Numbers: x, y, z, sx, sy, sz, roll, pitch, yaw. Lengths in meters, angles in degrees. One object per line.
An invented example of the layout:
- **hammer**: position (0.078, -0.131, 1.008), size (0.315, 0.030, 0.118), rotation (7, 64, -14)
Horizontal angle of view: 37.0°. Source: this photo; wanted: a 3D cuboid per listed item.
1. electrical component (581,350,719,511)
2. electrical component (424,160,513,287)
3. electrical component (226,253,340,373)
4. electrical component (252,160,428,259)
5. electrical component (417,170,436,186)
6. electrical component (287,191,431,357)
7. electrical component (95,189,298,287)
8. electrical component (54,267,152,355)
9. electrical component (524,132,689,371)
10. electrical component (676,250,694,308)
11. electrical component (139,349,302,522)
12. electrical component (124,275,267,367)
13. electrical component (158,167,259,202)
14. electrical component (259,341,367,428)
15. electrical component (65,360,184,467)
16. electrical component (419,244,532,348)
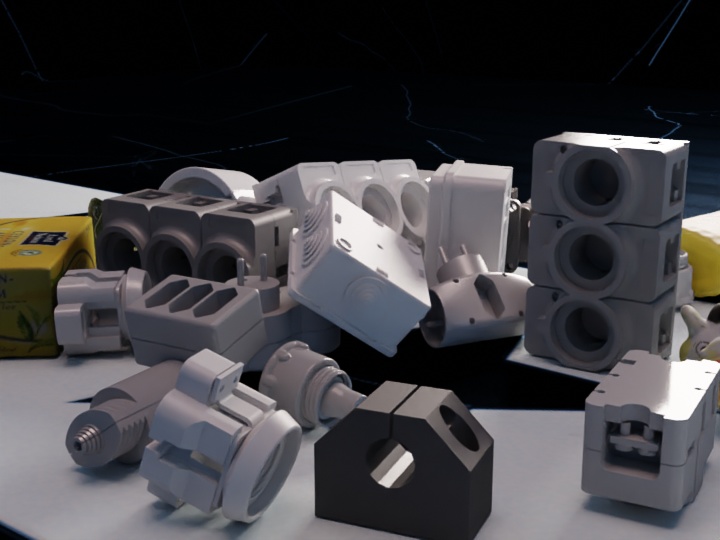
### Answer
- **electrical component**: position (0.150, 0.083, 0.551), size (0.050, 0.055, 0.089), rotation (8, 17, 27)
- **electrical component**: position (0.085, -0.025, 0.846), size (0.057, 0.113, 0.078), rotation (6, 16, 11)
- **electrical component**: position (-0.073, 0.026, 0.731), size (0.138, 0.073, 0.052), rotation (-12, 19, -39)
- **electrical component**: position (-0.005, -0.040, 0.890), size (0.062, 0.089, 0.150), rotation (-20, -7, 40)
- **electrical component**: position (0.034, -0.049, 0.992), size (0.076, 0.083, 0.047), rotation (7, 17, 24)
- **electrical component**: position (0.000, 0.000, 0.741), size (0.100, 0.048, 0.099), rotation (33, 24, -19)
- **electrical component**: position (-0.126, -0.007, 0.824), size (0.150, 0.089, 0.062), rotation (9, 18, 31)
- **electrical component**: position (-0.177, 0.028, 0.758), size (0.057, 0.058, 0.078), rotation (-3, 15, -2)
- **electrical component**: position (0.164, -0.013, 0.728), size (0.089, 0.150, 0.062), rotation (10, 17, 31)
- **electrical component**: position (0.244, -0.003, 0.859), size (0.048, 0.062, 0.048), rotation (0, 15, 0)
- **electrical component**: position (-0.065, 0.086, 0.521), size (0.057, 0.078, 0.058), rotation (25, 22, 16)
- **electrical component**: position (-0.094, 0.050, 0.639), size (0.066, 0.076, 0.047), rotation (9, 30, 28)
- **electrical component**: position (-0.116, -0.033, 0.896), size (0.108, 0.108, 0.060), rotation (11, 12, 34)
- **electrical component**: position (-0.024, 0.071, 0.623), size (0.062, 0.048, 0.048), rotation (18, 23, 33)
- **electrical component**: position (-0.124, 0.081, 0.584), size (0.043, 0.043, 0.081), rotation (9, 17, 29)
- **electrical component**: position (0.080, 0.015, 0.783), size (0.077, 0.043, 0.079), rotation (-7, 60, -24)
